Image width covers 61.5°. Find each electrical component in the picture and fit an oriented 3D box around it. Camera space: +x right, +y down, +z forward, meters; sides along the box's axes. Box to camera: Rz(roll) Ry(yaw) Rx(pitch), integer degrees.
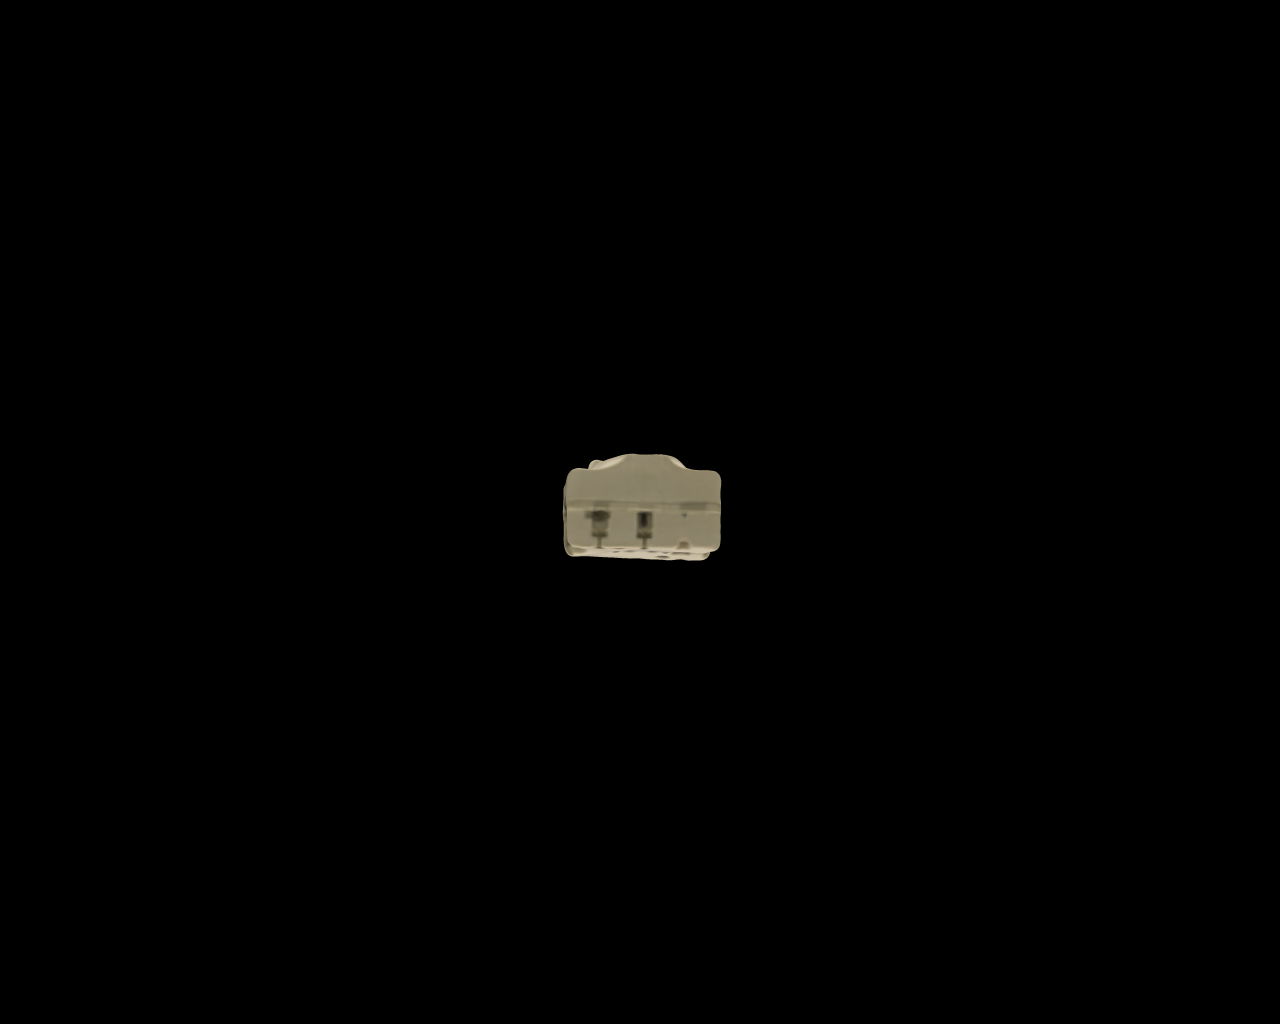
[{"bbox_3d":[0.001,-0.003,0.650,0.089,0.055,0.050,1,-11,-7],"label":"electrical component"}]
